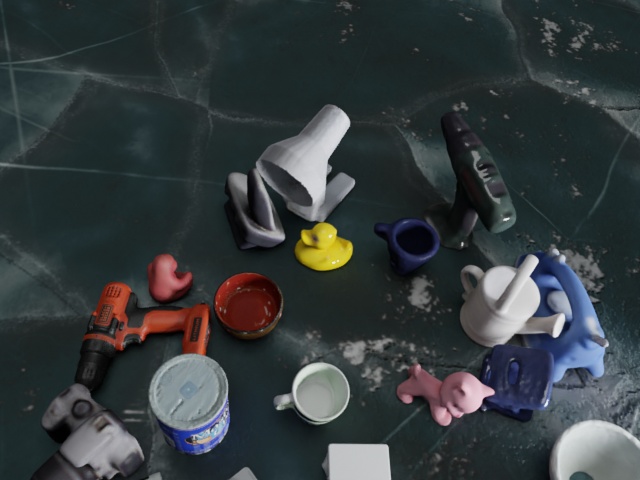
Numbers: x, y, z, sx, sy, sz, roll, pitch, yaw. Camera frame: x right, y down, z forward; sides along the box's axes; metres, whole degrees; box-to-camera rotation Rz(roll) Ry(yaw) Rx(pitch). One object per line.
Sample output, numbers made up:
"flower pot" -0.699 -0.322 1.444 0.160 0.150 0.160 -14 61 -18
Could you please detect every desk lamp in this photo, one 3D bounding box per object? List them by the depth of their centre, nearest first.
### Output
"desk lamp" -0.017 -0.129 1.032 0.117 0.213 0.203 32 58 13

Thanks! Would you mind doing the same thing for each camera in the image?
"camera" -0.335 0.288 0.776 0.143 0.101 0.137 36 59 16

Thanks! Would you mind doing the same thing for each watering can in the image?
"watering can" 0.315 0.095 0.942 0.172 0.194 0.101 18 56 4

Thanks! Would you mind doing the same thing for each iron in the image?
"iron" 0.409 0.103 0.982 0.119 0.141 0.258 -4 57 -10

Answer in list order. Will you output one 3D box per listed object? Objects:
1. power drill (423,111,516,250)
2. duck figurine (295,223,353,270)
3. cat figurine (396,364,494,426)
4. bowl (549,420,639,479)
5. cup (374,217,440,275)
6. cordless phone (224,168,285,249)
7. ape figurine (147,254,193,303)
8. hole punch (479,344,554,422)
"power drill" 0.261 -0.089 1.048 0.076 0.208 0.229 -18 61 -18
"duck figurine" 0.009 0.004 1.025 0.104 0.086 0.077 4 56 -5
"cat figurine" 0.193 0.229 0.881 0.127 0.118 0.067 28 57 11
"bowl" 0.410 0.360 0.851 0.167 0.075 0.167 4 56 -5
"cup" 0.146 0.016 1.031 0.117 0.095 0.092 21 56 6
"cordless phone" -0.115 -0.082 1.004 0.094 0.185 0.147 -18 60 -18
"ape figurine" -0.254 0.057 0.948 0.077 0.092 0.076 33 58 14
"hole punch" 0.311 0.224 0.917 0.101 0.091 0.109 19 56 5
